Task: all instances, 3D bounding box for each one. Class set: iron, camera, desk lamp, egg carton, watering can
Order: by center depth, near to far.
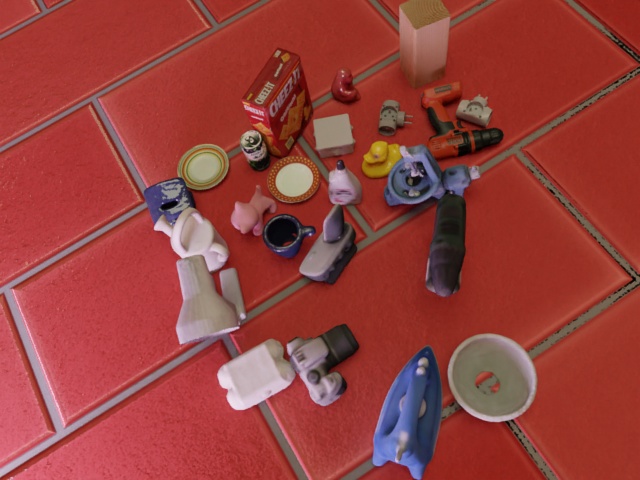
[{"bbox_3d":[0.177,0.309,1.089,0.118,0.141,0.258,13,69,14],"label":"iron"},{"bbox_3d":[0.017,0.241,1.164,0.137,0.101,0.143,-31,66,-6],"label":"camera"},{"bbox_3d":[-0.231,0.129,1.186,0.118,0.214,0.203,-17,65,1],"label":"desk lamp"},{"bbox_3d":[-0.131,0.280,1.186,0.150,0.069,0.107,-30,66,-5],"label":"egg carton"},{"bbox_3d":[-0.283,-0.003,1.262,0.172,0.194,0.101,0,67,8],"label":"watering can"}]

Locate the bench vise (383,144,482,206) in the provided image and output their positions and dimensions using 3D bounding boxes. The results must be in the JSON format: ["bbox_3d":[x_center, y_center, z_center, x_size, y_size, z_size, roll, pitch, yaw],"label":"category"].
[{"bbox_3d":[0.238,-0.157,1.240,0.207,0.220,0.121,-23,65,-2],"label":"bench vise"}]

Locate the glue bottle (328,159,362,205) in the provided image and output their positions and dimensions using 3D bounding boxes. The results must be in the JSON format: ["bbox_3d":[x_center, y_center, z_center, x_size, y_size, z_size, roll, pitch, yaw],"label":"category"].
[{"bbox_3d":[0.052,-0.132,1.282,0.078,0.173,0.037,-2,66,8],"label":"glue bottle"}]

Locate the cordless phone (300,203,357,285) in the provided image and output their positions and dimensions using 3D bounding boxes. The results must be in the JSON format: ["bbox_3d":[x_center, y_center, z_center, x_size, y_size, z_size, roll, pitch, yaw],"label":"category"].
[{"bbox_3d":[0.011,0.004,1.222,0.094,0.185,0.148,26,73,18],"label":"cordless phone"}]

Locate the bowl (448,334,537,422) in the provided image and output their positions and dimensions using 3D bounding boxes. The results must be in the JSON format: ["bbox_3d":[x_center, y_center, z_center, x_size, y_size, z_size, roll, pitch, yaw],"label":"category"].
[{"bbox_3d":[0.332,0.272,1.120,0.167,0.075,0.167,-3,66,7],"label":"bowl"}]

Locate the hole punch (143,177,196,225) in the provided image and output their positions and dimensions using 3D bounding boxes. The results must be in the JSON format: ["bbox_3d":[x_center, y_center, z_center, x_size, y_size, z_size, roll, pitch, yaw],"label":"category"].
[{"bbox_3d":[-0.351,-0.084,1.364,0.108,0.091,0.101,-20,65,-1],"label":"hole punch"}]

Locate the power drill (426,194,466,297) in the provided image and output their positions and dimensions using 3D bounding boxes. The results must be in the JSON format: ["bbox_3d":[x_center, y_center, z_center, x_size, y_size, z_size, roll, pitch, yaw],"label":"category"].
[{"bbox_3d":[0.257,0.034,1.161,0.075,0.209,0.230,5,67,11],"label":"power drill"}]

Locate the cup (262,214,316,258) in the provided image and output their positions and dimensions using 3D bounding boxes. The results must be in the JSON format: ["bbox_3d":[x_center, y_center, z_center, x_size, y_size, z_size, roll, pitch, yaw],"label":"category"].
[{"bbox_3d":[-0.062,-0.002,1.285,0.117,0.095,0.091,-9,66,4],"label":"cup"}]

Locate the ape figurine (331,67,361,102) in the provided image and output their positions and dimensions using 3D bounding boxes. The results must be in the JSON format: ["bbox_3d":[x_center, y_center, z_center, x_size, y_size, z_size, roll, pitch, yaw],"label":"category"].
[{"bbox_3d":[0.063,-0.397,1.440,0.076,0.092,0.078,3,67,10],"label":"ape figurine"}]

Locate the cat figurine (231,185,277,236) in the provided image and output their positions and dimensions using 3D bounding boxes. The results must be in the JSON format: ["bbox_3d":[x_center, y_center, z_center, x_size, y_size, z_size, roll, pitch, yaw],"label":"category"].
[{"bbox_3d":[-0.160,-0.066,1.314,0.067,0.118,0.128,20,71,16],"label":"cat figurine"}]

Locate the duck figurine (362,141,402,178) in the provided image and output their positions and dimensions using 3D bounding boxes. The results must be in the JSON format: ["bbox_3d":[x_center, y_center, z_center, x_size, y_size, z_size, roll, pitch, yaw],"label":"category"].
[{"bbox_3d":[0.145,-0.201,1.347,0.104,0.086,0.077,-30,66,-5],"label":"duck figurine"}]
